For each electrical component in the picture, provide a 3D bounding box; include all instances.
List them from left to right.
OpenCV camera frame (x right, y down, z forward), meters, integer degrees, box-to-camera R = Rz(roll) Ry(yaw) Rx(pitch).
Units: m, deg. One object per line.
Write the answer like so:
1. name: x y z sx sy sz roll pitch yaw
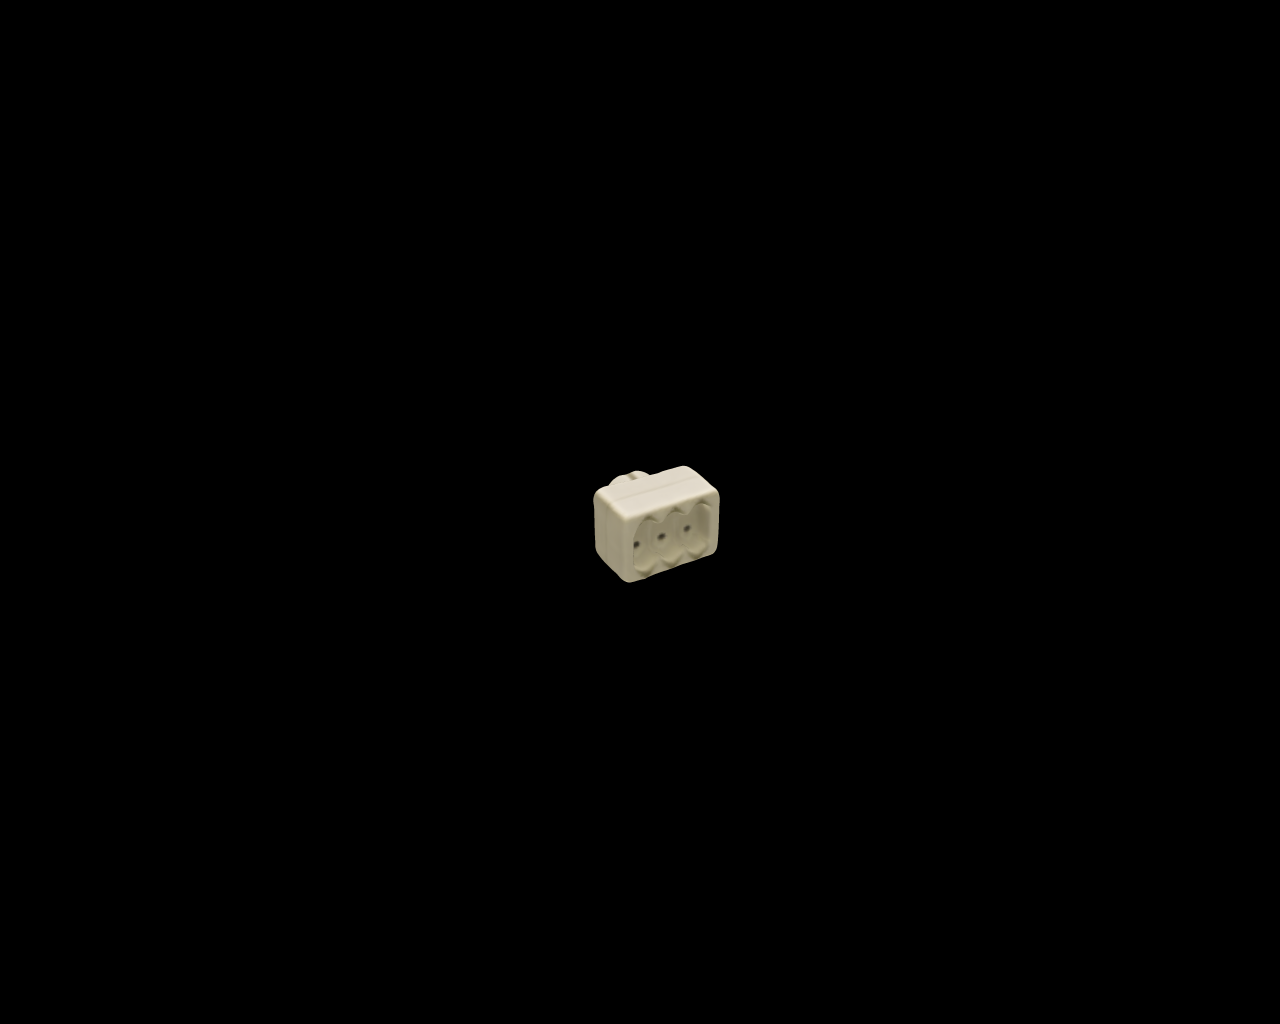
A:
1. electrical component: 0.001 -0.003 0.650 0.066 0.047 0.077 -17 36 -24
